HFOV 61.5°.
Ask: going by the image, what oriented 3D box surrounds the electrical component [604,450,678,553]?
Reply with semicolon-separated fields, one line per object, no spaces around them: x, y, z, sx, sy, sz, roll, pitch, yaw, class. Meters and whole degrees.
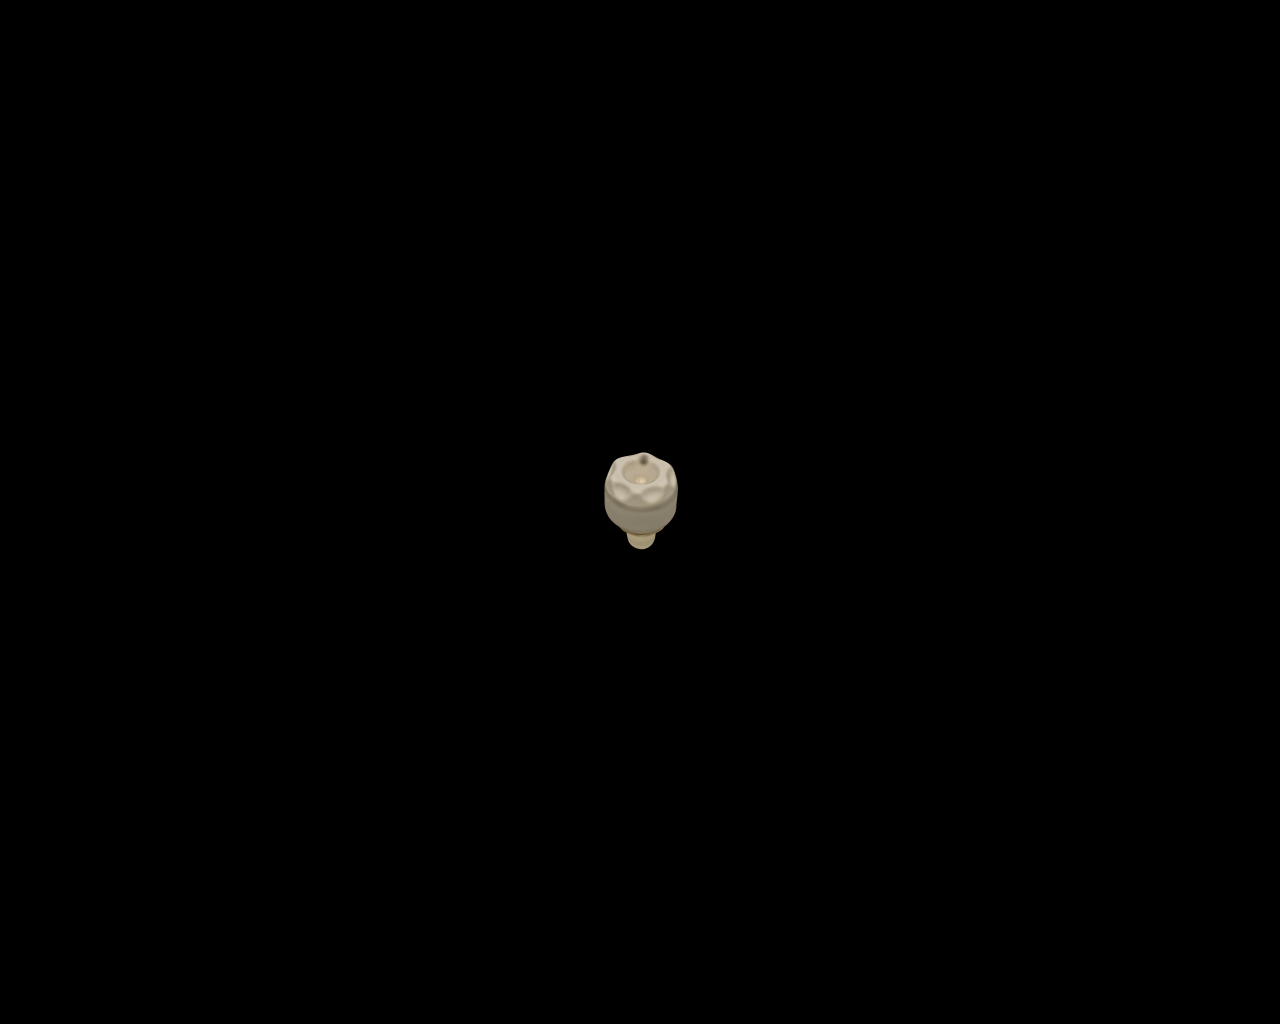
0.001;-0.003;0.650;0.043;0.062;0.043;0;44;0;electrical component
